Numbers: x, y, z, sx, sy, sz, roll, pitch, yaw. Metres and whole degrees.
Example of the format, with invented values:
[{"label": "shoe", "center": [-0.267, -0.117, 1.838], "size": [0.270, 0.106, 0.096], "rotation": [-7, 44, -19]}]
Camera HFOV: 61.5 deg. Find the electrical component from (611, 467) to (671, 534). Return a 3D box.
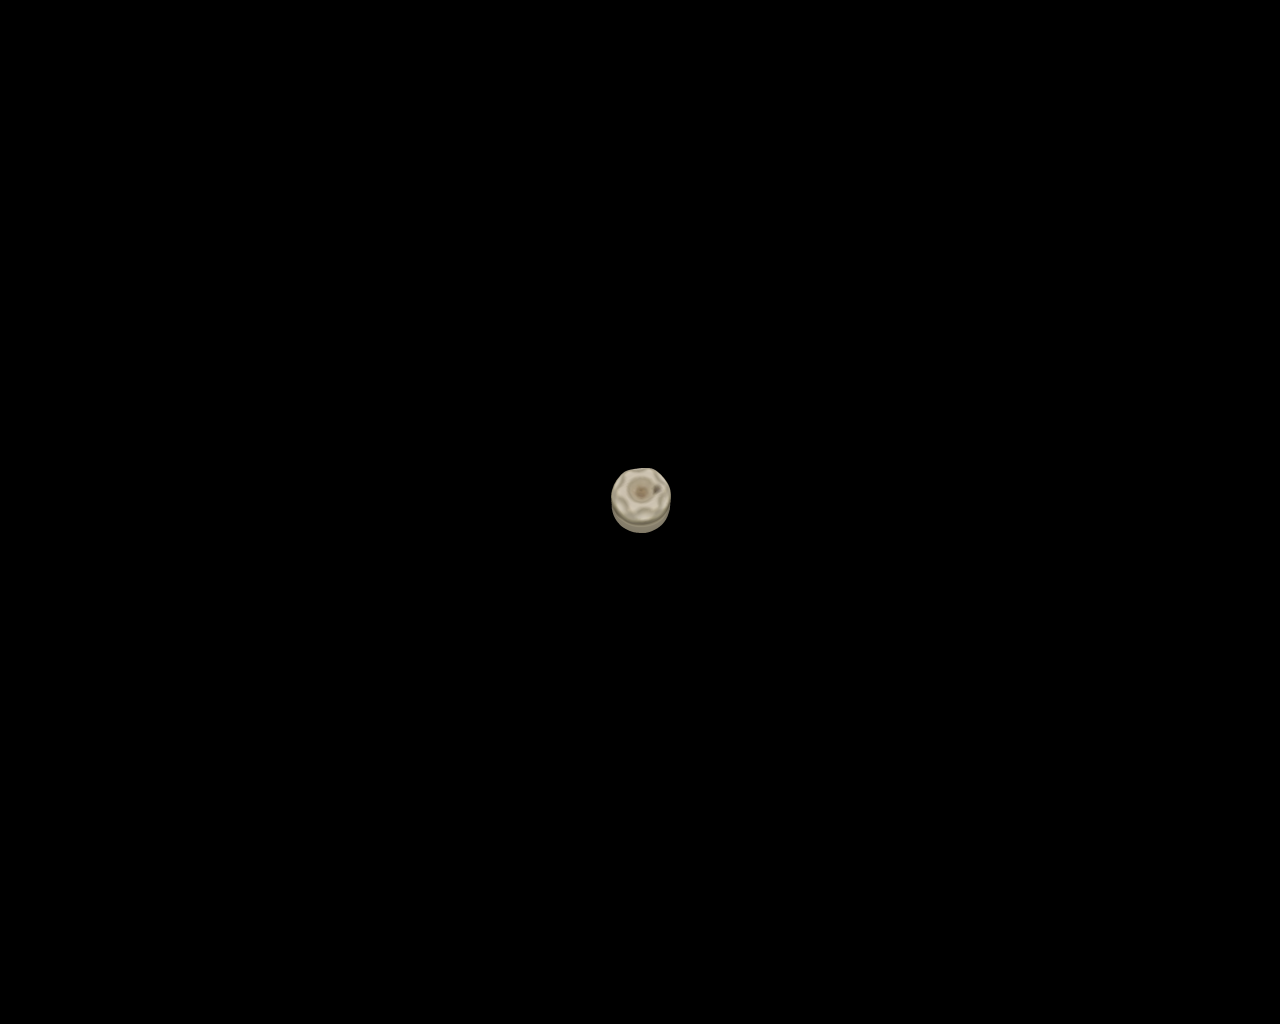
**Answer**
[{"label": "electrical component", "center": [0.001, -0.003, 0.650], "size": [0.035, 0.035, 0.061], "rotation": [0, -21, 0]}]
